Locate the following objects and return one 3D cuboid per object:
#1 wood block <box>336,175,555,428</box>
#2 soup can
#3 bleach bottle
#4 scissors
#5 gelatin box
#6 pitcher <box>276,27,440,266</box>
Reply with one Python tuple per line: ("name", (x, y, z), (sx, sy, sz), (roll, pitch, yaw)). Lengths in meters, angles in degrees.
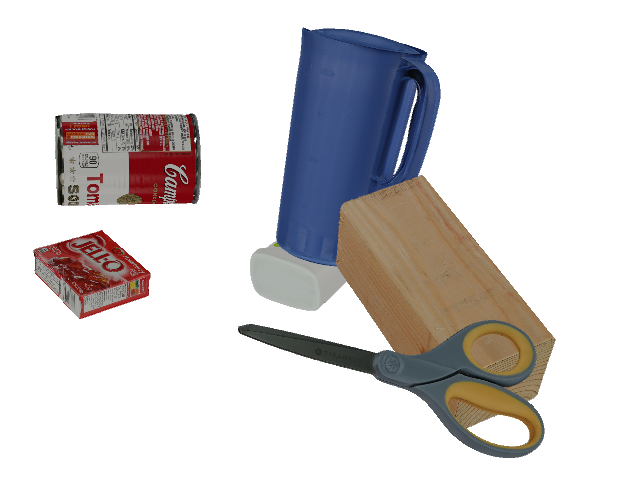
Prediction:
("wood block", (0.102, 0.052, 0.935), (0.090, 0.206, 0.091), (-20, -37, -19))
("soup can", (-0.143, -0.060, 0.790), (0.102, 0.068, 0.069), (-2, 0, -14))
("bleach bottle", (0.024, -0.007, 1.327), (0.103, 0.068, 0.250), (16, 36, 28))
("scissors", (0.056, 0.066, 0.669), (0.201, 0.096, 0.016), (29, -30, -4))
("gelatin box", (-0.211, 0.029, 0.981), (0.073, 0.030, 0.089), (-18, 40, -36))
("pitcher", (0.032, -0.097, 1.131), (0.145, 0.243, 0.149), (10, 16, -4))
